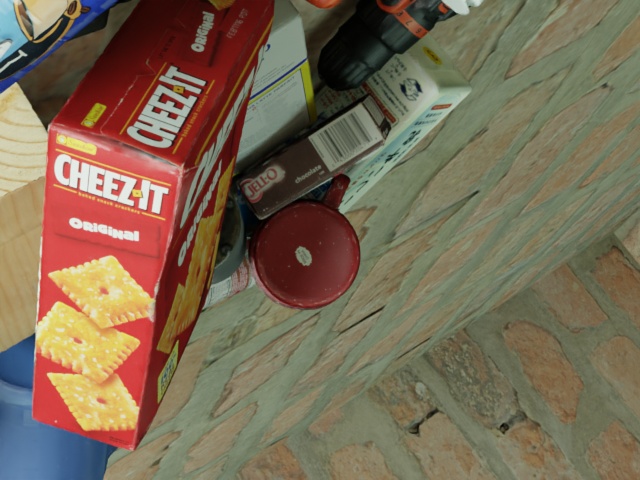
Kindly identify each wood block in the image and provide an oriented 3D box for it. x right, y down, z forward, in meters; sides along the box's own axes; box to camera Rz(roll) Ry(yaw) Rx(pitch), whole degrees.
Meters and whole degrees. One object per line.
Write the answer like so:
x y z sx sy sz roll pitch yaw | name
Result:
-0.195 -0.012 0.606 0.090 0.090 0.206 -30 165 -18 | wood block

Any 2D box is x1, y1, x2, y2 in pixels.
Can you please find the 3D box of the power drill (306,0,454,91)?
0.042 -0.175 0.699 0.185 0.057 0.187 -44 167 17 | power drill

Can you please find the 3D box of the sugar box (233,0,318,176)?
-0.054 -0.104 0.725 0.093 0.048 0.176 -34 164 -6 | sugar box

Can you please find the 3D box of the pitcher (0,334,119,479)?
-0.236 0.131 0.844 0.149 0.145 0.243 -56 174 -35 | pitcher

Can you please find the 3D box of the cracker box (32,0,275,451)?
-0.091 -0.015 0.583 0.164 0.072 0.214 -72 180 -48 | cracker box

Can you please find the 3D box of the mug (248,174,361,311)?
-0.006 0.001 0.841 0.117 0.093 0.081 -61 -178 -2 | mug

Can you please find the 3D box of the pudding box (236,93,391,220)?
-0.003 -0.065 0.807 0.113 0.039 0.090 -30 -172 12 | pudding box

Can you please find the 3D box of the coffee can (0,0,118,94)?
-0.130 -0.114 0.401 0.140 0.103 0.102 -37 166 5 | coffee can

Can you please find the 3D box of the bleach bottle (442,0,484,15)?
0.157 -0.237 0.622 0.251 0.068 0.102 -49 167 -4 | bleach bottle

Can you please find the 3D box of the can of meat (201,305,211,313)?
-0.164 0.074 1.027 0.101 0.057 0.084 -25 165 -34 | can of meat

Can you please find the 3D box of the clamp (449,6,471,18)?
0.136 -0.215 0.817 0.171 0.039 0.120 -28 163 -27 | clamp

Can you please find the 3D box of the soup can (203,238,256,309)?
-0.108 0.028 0.983 0.102 0.068 0.069 -25 162 -36 | soup can
